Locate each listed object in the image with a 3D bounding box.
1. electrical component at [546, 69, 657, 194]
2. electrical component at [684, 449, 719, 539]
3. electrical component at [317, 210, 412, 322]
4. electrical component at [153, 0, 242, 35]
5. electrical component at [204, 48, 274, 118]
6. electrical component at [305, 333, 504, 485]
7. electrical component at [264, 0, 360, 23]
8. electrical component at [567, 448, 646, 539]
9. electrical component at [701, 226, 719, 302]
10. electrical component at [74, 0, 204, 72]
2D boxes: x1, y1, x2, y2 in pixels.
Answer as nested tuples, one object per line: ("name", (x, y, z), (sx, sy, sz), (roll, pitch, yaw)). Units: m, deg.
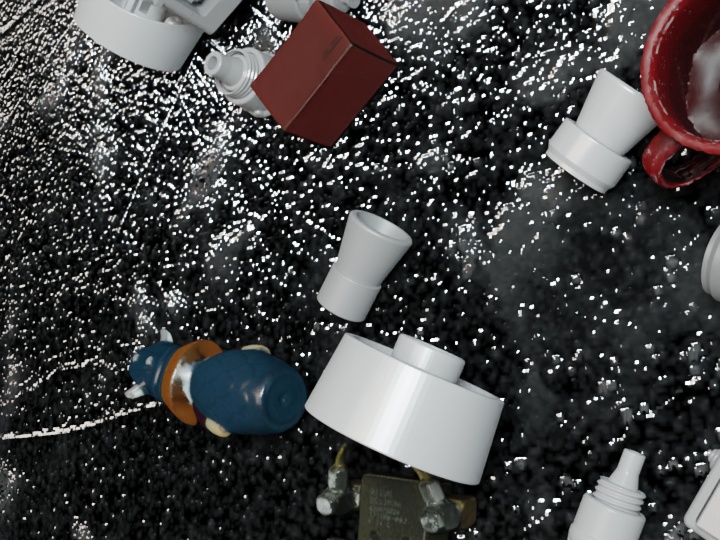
("electrical component", (0.135, -0.076, 0.595), (0.045, 0.045, 0.055), (46, 110, 35))
("electrical component", (0.198, 0.110, 0.495), (0.096, 0.061, 0.061), (34, 102, 38))
("electrical component", (0.000, 0.000, 0.691), (0.044, 0.044, 0.065), (39, 110, 37))
("electrical component", (-0.123, -0.275, 0.816), (0.105, 0.060, 0.186), (-44, 49, 20))
("electrical component", (-0.084, -0.139, 0.771), (0.048, 0.062, 0.048), (-9, 75, 37))
("electrical component", (0.030, 0.071, 0.612), (0.108, 0.108, 0.060), (23, 89, 39))
("electrical component", (-0.032, -0.193, 0.756), (0.078, 0.040, 0.040), (18, 92, 39))
("electrical component", (0.133, 0.124, 0.562), (0.035, 0.035, 0.061), (21, 91, 39))
("electrical component", (0.202, 0.001, 0.525), (0.055, 0.045, 0.045), (22, 95, 40))
("electrical component", (-0.168, -0.200, 0.832), (0.099, 0.099, 0.064), (47, 116, 35))
